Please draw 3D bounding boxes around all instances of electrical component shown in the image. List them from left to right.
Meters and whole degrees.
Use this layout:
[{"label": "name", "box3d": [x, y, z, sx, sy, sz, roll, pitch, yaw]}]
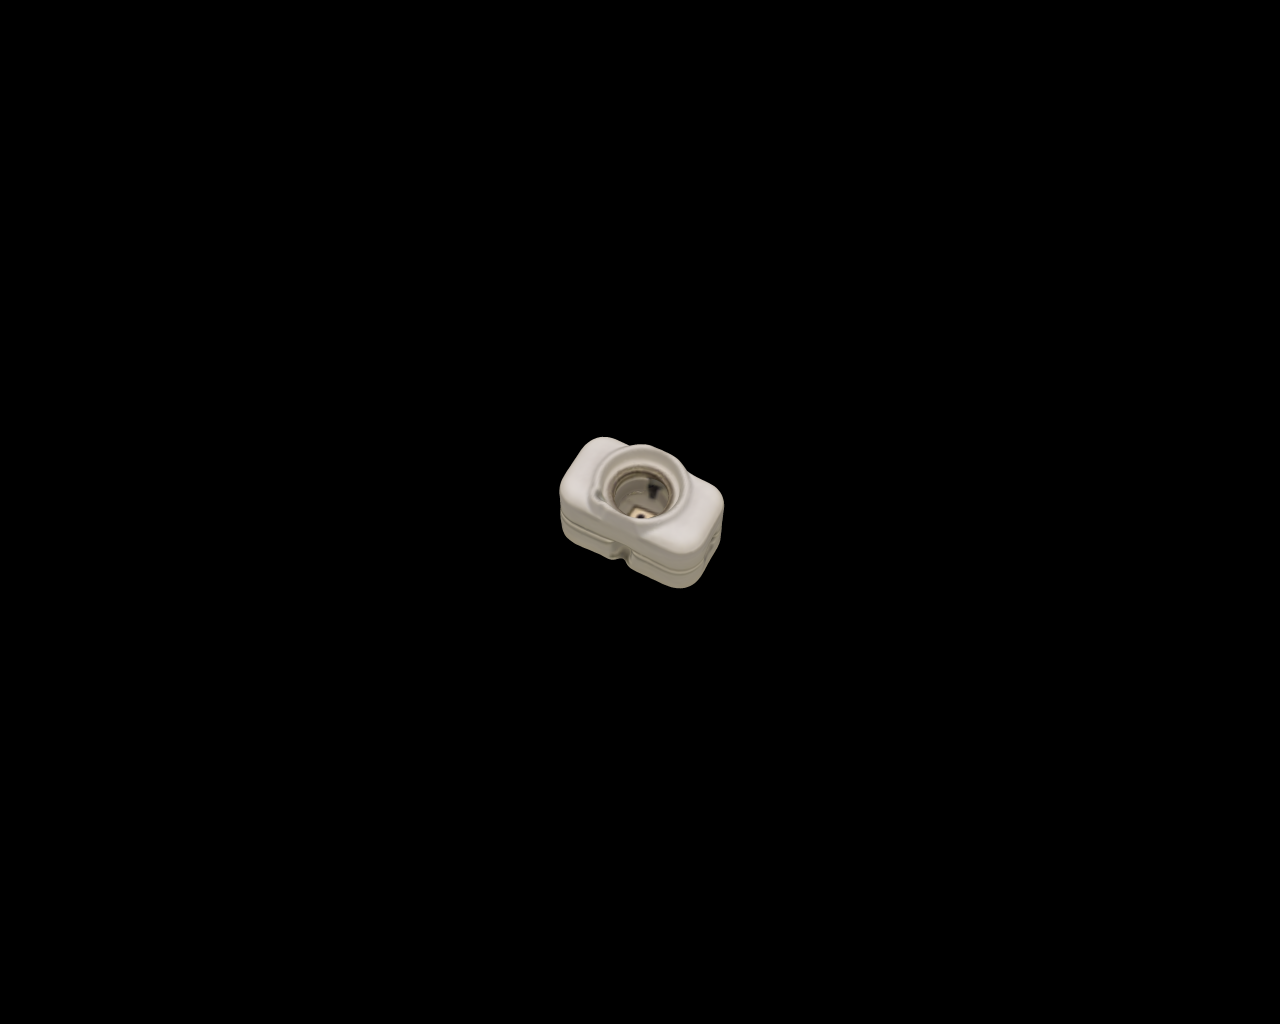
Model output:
[{"label": "electrical component", "box3d": [0.001, -0.003, 0.650, 0.095, 0.054, 0.059, 25, -27, 14]}]
